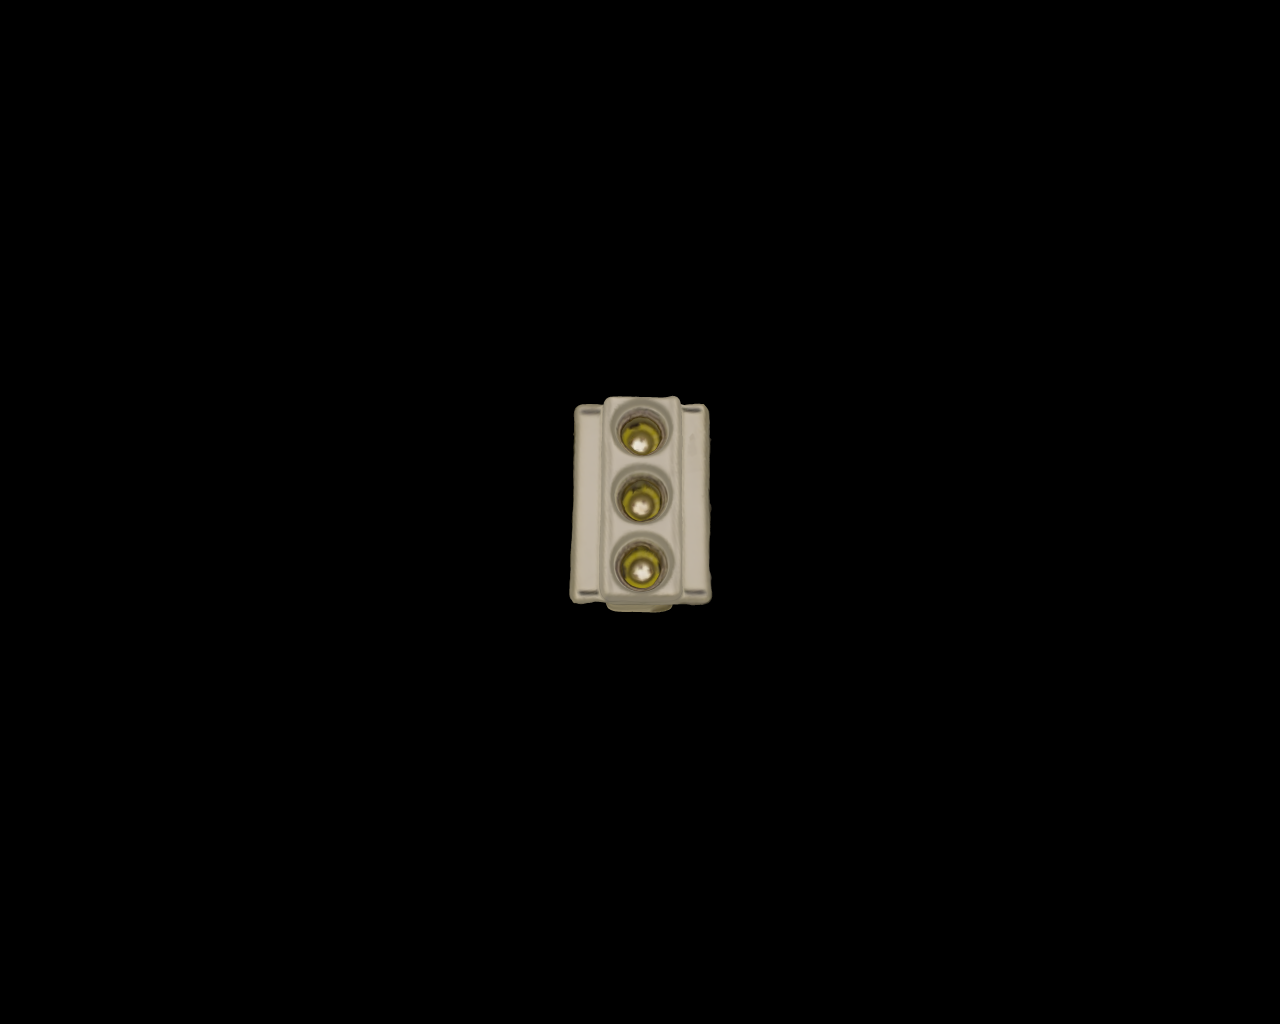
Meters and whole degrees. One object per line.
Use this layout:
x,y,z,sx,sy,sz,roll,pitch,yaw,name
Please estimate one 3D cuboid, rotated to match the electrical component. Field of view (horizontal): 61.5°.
0.001,-0.003,0.650,0.079,0.121,0.063,0,-15,0,electrical component
